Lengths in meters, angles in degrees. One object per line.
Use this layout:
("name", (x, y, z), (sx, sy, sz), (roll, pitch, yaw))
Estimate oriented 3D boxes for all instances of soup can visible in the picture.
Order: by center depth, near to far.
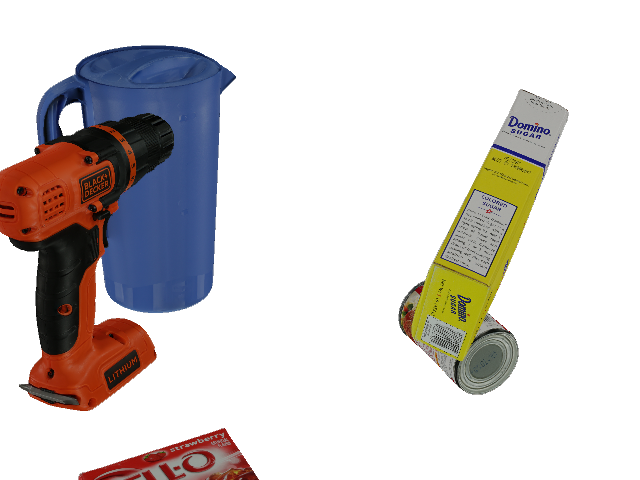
("soup can", (0.126, 0.086, 0.975), (0.068, 0.068, 0.102), (0, 25, -28))

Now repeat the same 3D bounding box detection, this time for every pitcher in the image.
("pitcher", (-0.168, -0.055, 1.017), (0.149, 0.243, 0.144), (9, 27, 14))

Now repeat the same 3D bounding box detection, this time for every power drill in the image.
("power drill", (-0.160, 0.011, 0.764), (0.057, 0.188, 0.184), (10, 24, 25))

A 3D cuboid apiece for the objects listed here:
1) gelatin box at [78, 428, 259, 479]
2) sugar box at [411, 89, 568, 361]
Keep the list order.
("gelatin box", (-0.079, 0.143, 0.578), (0.089, 0.030, 0.073), (-14, 27, -20))
("sugar box", (0.119, -0.013, 0.738), (0.048, 0.176, 0.093), (25, -35, 12))
